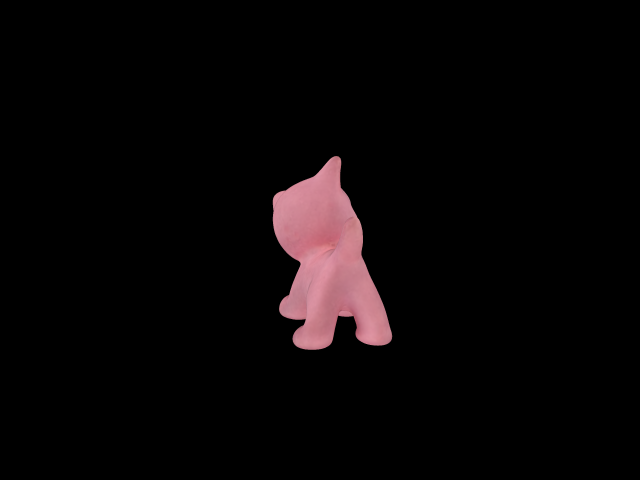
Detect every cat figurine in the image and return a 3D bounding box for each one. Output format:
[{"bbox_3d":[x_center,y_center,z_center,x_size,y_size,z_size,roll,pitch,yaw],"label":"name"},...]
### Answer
[{"bbox_3d":[0.004,0.001,0.400,0.067,0.118,0.127,-3,11,-16],"label":"cat figurine"}]
